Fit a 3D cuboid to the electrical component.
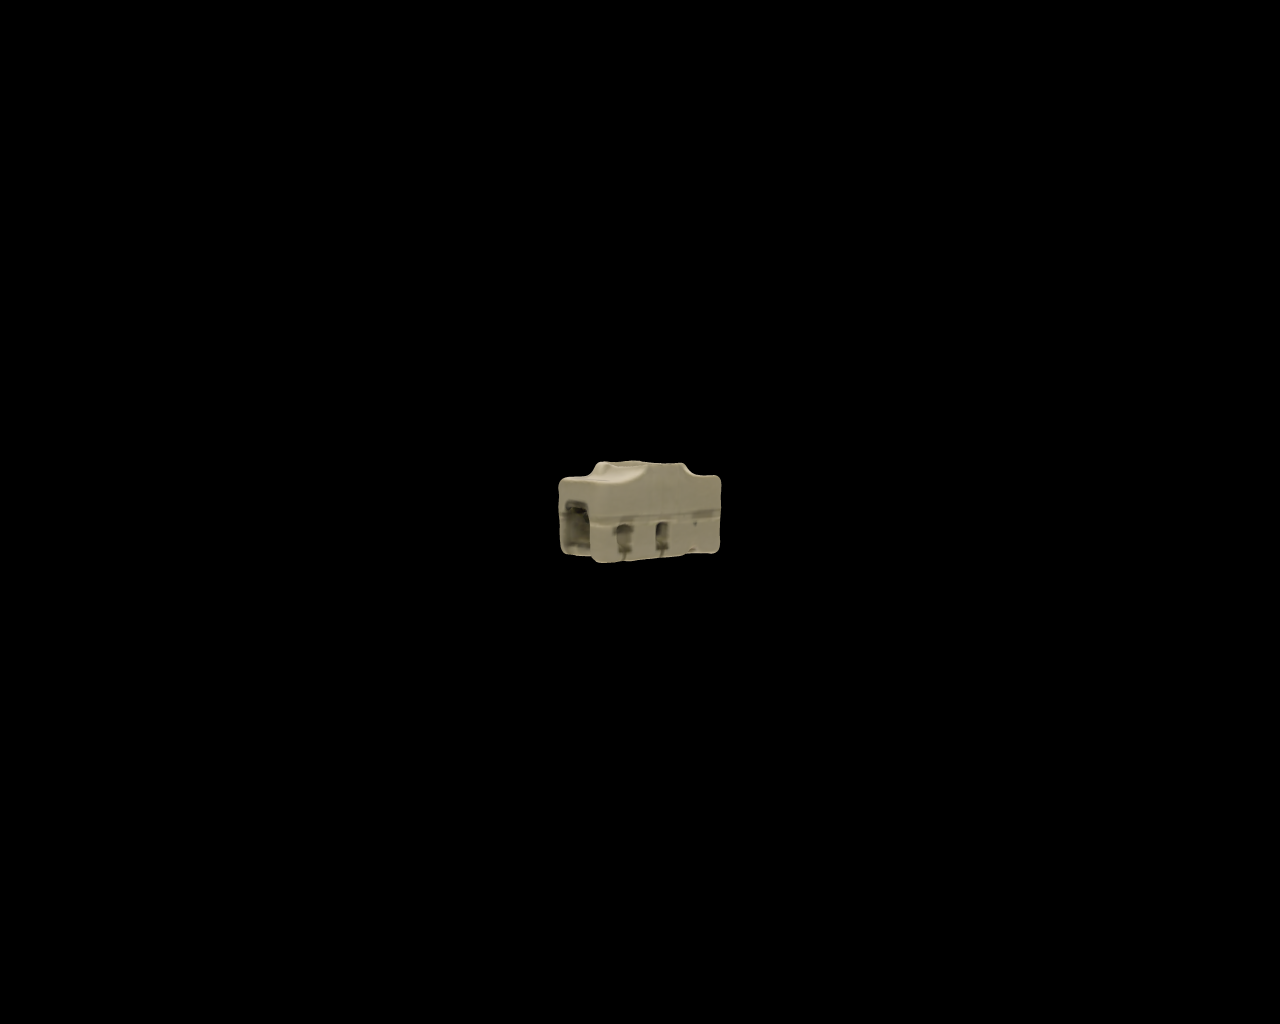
[{"bbox_3d":[0.001,-0.003,0.650,0.090,0.055,0.050,-4,6,-33],"label":"electrical component"}]
